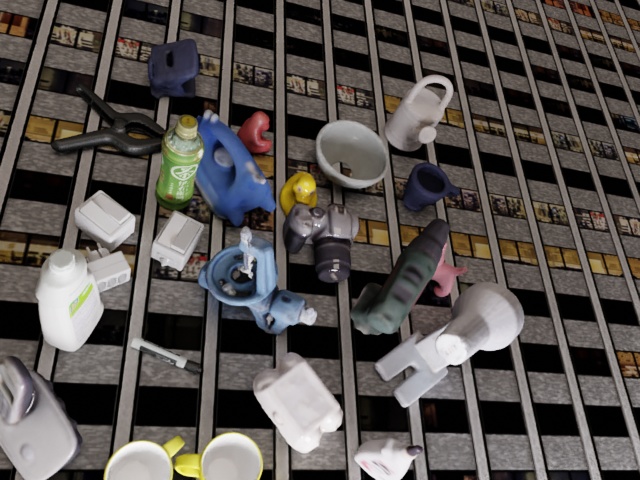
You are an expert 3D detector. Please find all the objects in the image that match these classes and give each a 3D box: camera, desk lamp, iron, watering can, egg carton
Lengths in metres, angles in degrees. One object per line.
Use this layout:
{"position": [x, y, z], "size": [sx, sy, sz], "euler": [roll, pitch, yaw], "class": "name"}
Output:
{"position": [0.010, 0.004, 1.094], "size": [0.143, 0.100, 0.137], "euler": [6, 60, -18], "class": "camera"}
{"position": [0.233, 0.183, 1.011], "size": [0.204, 0.213, 0.118], "euler": [-30, 76, -32], "class": "desk lamp"}
{"position": [-0.181, -0.161, 1.088], "size": [0.119, 0.141, 0.258], "euler": [-27, 74, -31], "class": "iron"}
{"position": [0.231, -0.290, 1.290], "size": [0.101, 0.194, 0.172], "euler": [-10, 66, -26], "class": "watering can"}
{"position": [-0.038, 0.267, 0.945], "size": [0.107, 0.069, 0.150], "euler": [-33, 77, -32], "class": "egg carton"}

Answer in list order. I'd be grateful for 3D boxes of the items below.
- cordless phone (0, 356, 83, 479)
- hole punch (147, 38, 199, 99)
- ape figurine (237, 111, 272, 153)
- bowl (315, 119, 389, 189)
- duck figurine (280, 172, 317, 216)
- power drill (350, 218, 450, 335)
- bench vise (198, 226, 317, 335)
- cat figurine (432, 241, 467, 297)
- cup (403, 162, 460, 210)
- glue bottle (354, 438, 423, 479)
{"position": [-0.383, 0.234, 0.758], "size": [0.094, 0.185, 0.147], "euler": [-35, 78, -33], "class": "cordless phone"}
{"position": [-0.303, -0.357, 1.182], "size": [0.101, 0.091, 0.108], "euler": [0, 62, -21], "class": "hole punch"}
{"position": [-0.129, -0.226, 1.175], "size": [0.076, 0.092, 0.077], "euler": [0, 62, -21], "class": "ape figurine"}
{"position": [0.060, -0.171, 1.228], "size": [0.168, 0.074, 0.167], "euler": [10, 59, -16], "class": "bowl"}
{"position": [-0.034, -0.100, 1.144], "size": [0.078, 0.086, 0.104], "euler": [14, 58, -13], "class": "duck figurine"}
{"position": [0.138, 0.083, 1.034], "size": [0.075, 0.208, 0.230], "euler": [34, 55, 0], "class": "power drill"}
{"position": [-0.090, 0.058, 0.951], "size": [0.208, 0.219, 0.121], "euler": [16, 57, -12], "class": "bench vise"}
{"position": [0.232, 0.045, 1.146], "size": [0.128, 0.117, 0.067], "euler": [26, 56, -6], "class": "cat figurine"}
{"position": [0.234, -0.104, 1.246], "size": [0.118, 0.095, 0.091], "euler": [17, 57, -12], "class": "cup"}
{"position": [0.116, 0.341, 0.900], "size": [0.078, 0.173, 0.037], "euler": [36, 55, 2], "class": "glue bottle"}
